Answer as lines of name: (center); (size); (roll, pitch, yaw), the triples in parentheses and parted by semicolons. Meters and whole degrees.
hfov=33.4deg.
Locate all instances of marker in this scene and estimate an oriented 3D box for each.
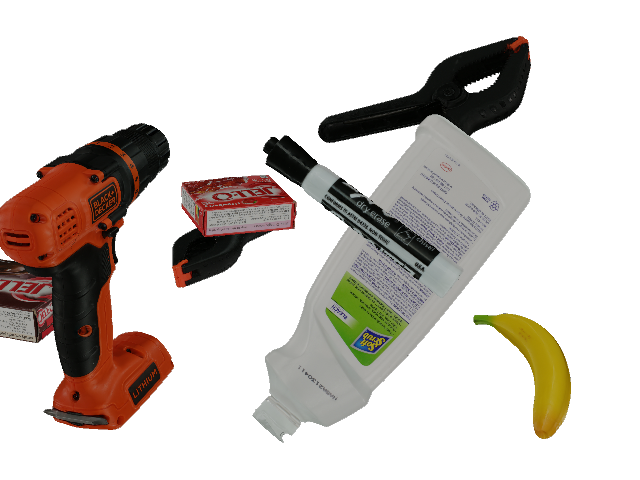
marker: (0.020, -0.014, 0.547); (0.121, 0.020, 0.020); (37, 7, 9)

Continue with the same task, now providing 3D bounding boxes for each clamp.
clamp: (0.124, -0.116, 0.979); (0.209, 0.036, 0.165); (-33, 48, -14)
clamp: (-0.105, -0.004, 1.217); (0.120, 0.039, 0.171); (-1, 35, 25)

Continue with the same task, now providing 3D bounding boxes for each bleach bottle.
bleach bottle: (0.037, 0.034, 0.769); (0.102, 0.250, 0.068); (40, -8, 9)

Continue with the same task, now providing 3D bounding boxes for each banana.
banana: (0.228, 0.134, 1.135); (0.069, 0.037, 0.198); (-25, 34, 2)

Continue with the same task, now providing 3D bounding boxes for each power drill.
power drill: (-0.152, 0.023, 0.758); (0.057, 0.188, 0.184); (4, 25, 22)

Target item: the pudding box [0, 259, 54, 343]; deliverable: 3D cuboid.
pudding box: (-0.284, 0.053, 0.978); (0.114, 0.039, 0.090); (5, 21, 17)

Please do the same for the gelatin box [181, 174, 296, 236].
gelatin box: (-0.075, -0.033, 0.977); (0.089, 0.030, 0.073); (-7, 25, -21)
